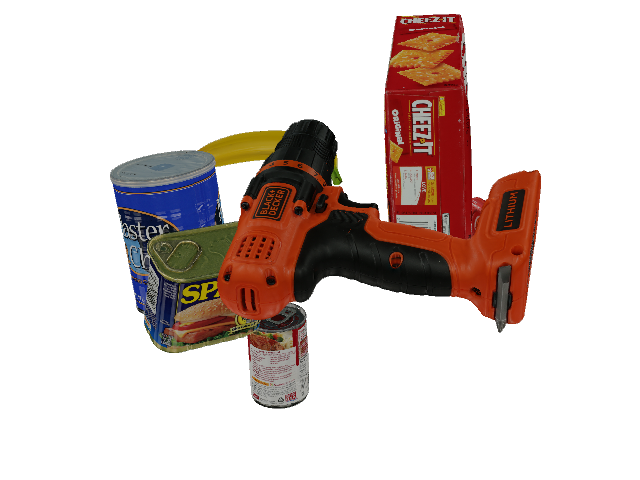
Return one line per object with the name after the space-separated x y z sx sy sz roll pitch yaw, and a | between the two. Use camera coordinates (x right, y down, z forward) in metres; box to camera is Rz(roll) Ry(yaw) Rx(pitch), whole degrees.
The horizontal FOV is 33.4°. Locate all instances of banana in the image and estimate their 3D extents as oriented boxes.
-0.061 -0.109 1.319 0.198 0.037 0.069 7 38 17 | banana

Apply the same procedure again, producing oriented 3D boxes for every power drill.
0.042 -0.014 0.678 0.188 0.057 0.184 4 41 13 | power drill

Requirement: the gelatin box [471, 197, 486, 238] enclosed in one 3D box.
0.191 0.004 1.233 0.030 0.089 0.073 -13 32 -28 | gelatin box

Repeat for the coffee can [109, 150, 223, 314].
-0.145 -0.008 1.056 0.103 0.140 0.103 -7 19 2 | coffee can

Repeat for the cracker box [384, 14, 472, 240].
0.100 -0.096 0.962 0.072 0.164 0.213 -1 27 8 | cracker box

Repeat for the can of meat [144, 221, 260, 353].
-0.092 0.039 0.870 0.101 0.084 0.057 -11 43 -27 | can of meat

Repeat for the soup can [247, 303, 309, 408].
-0.047 0.129 1.202 0.068 0.102 0.068 -2 25 1 | soup can
